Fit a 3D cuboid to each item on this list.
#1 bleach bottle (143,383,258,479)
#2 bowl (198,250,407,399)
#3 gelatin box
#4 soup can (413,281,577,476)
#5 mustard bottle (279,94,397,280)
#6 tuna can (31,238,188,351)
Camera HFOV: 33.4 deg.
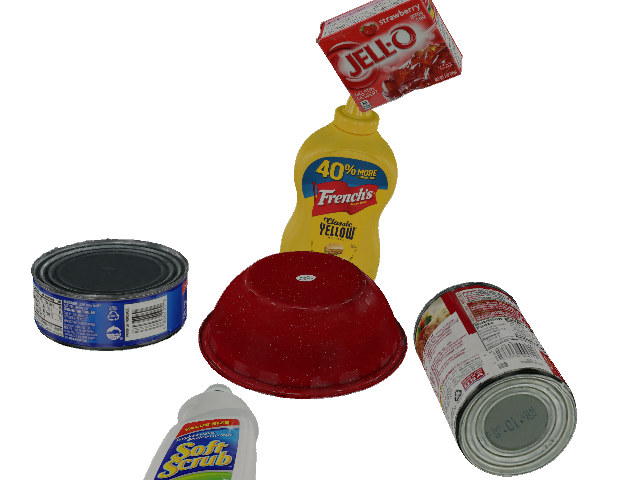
[{"bbox_3d":[-0.107,0.200,0.917,0.102,0.068,0.251,-2,23,1],"label":"bleach bottle"},{"bbox_3d":[-0.012,0.052,0.812,0.162,0.055,0.162,2,27,-1],"label":"bowl"},{"bbox_3d":[0.052,-0.145,0.808,0.089,0.073,0.030,-18,36,25],"label":"gelatin box"},{"bbox_3d":[0.097,0.076,0.604,0.068,0.068,0.102,0,25,-9],"label":"soup can"},{"bbox_3d":[0.021,-0.050,0.999,0.096,0.192,0.058,9,28,-4],"label":"mustard bottle"},{"bbox_3d":[-0.116,0.029,0.595,0.086,0.034,0.086,2,20,-1],"label":"tuna can"}]
